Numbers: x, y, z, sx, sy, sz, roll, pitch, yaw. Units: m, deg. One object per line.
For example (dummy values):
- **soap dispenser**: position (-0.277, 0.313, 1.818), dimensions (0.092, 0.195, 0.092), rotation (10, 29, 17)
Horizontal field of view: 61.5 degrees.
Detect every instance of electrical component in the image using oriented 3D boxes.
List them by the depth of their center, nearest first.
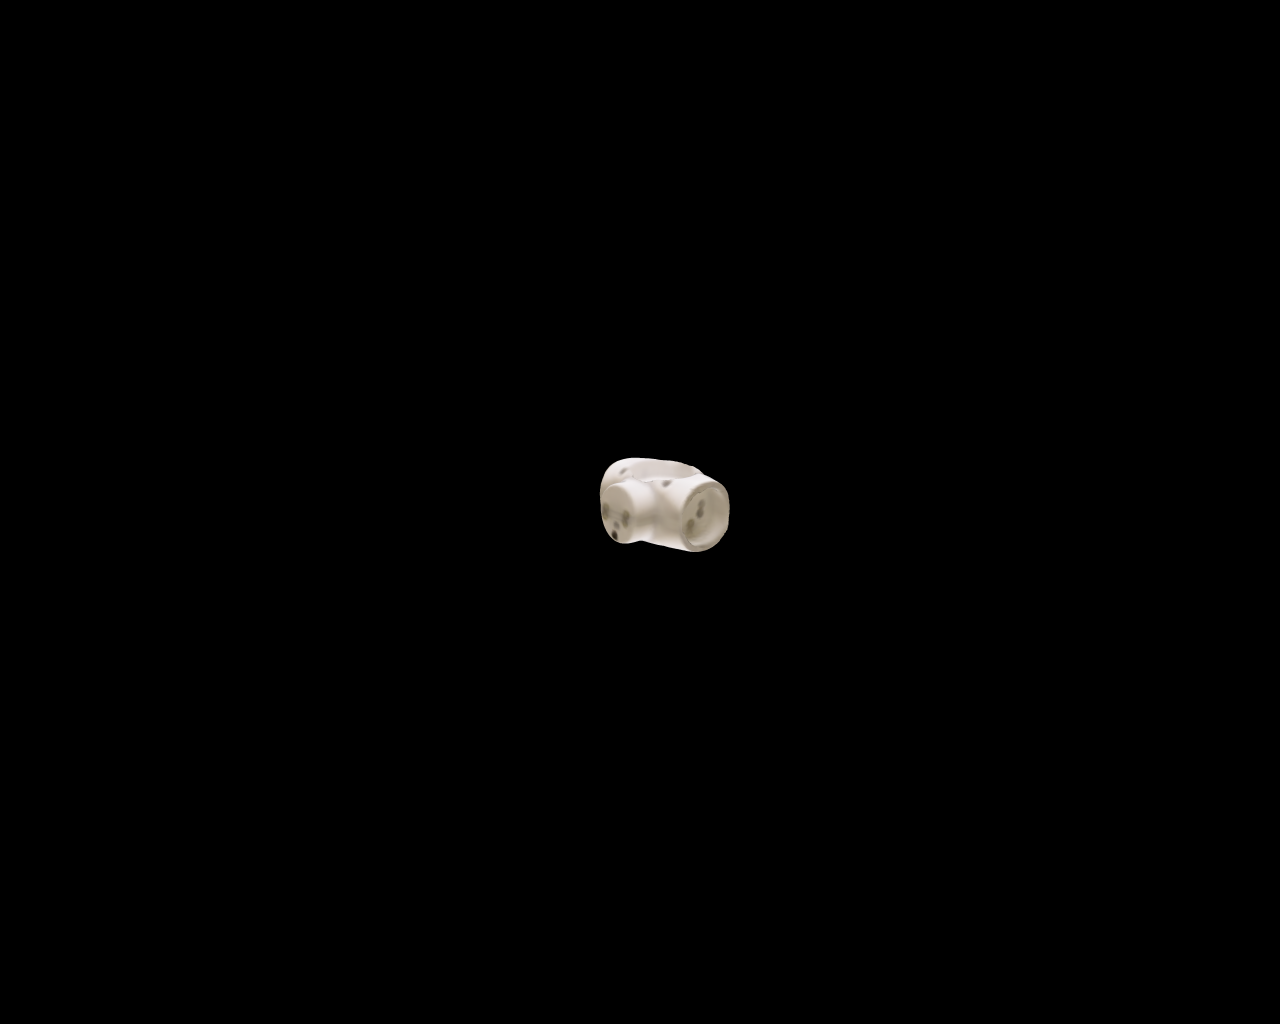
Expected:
- **electrical component**: position (0.001, -0.003, 0.650), dimensions (0.079, 0.044, 0.077), rotation (-14, 22, -38)
